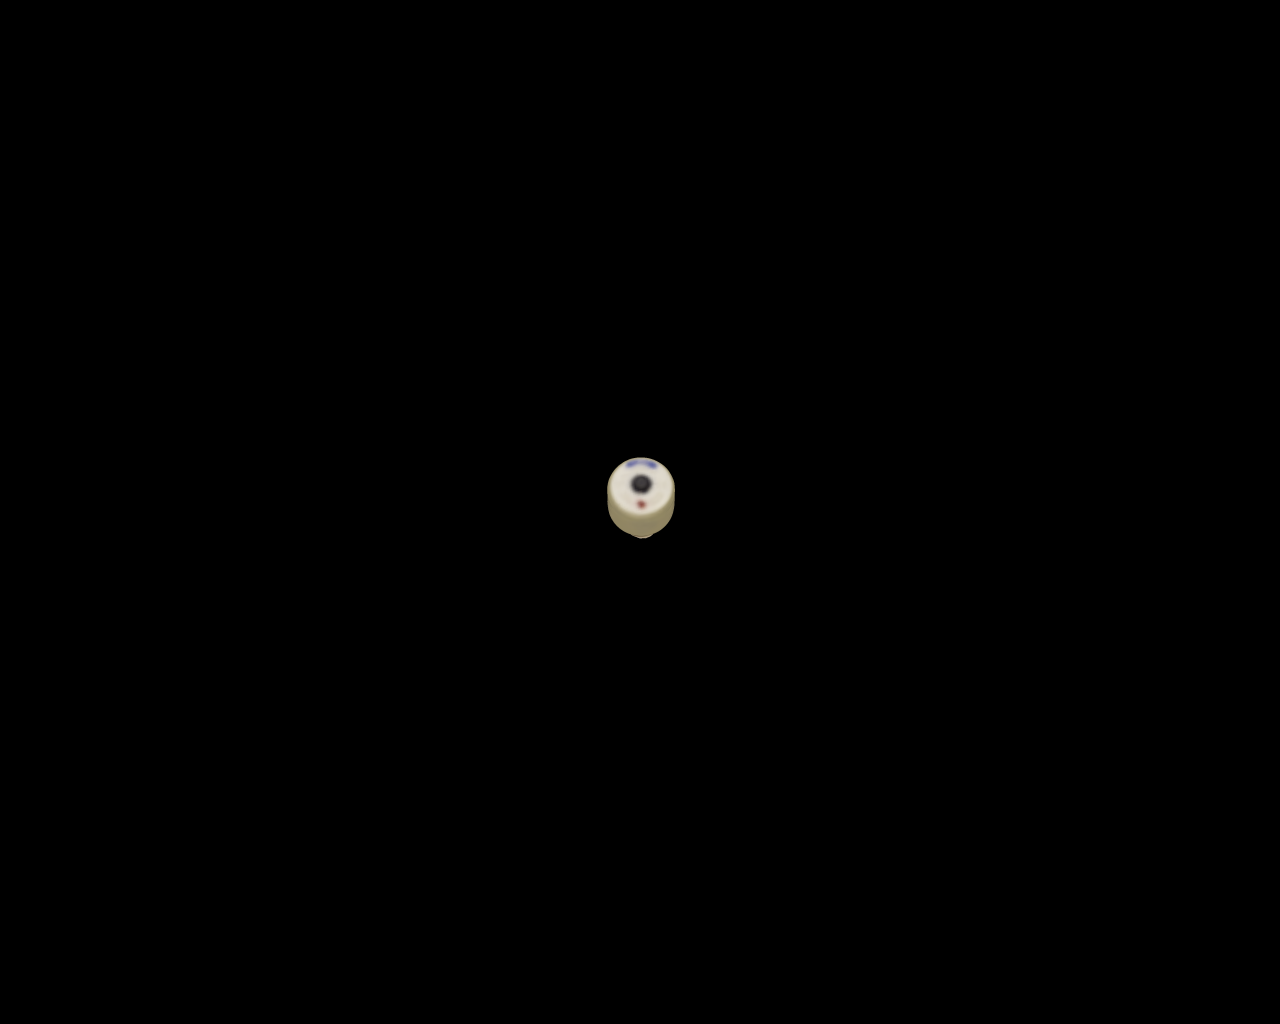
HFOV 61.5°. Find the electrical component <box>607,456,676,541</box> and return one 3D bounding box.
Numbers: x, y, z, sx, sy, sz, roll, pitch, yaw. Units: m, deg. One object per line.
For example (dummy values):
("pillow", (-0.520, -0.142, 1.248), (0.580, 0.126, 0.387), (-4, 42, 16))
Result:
("electrical component", (0.001, -0.003, 0.650), (0.040, 0.040, 0.078), (0, -23, 0))
